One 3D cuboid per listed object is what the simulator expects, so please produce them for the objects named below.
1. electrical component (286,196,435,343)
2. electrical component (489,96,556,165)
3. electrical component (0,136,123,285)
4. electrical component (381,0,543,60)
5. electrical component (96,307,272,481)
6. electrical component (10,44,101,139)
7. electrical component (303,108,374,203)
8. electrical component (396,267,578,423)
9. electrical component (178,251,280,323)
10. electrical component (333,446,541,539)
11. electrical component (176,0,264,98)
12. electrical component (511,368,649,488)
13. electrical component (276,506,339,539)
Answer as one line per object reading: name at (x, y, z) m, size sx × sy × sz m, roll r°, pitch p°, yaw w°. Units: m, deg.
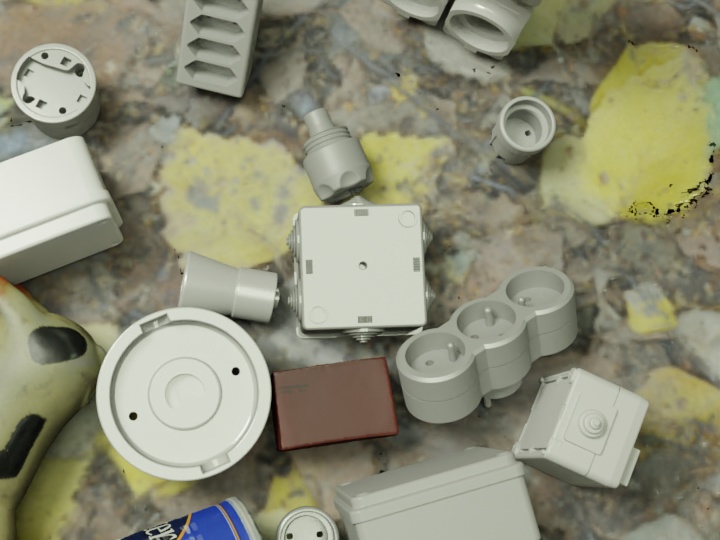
electrical component at (0.000, 0.000, 0.733) m, size 0.100 × 0.048 × 0.099 m, roll -2°, pitch 83°, yaw -5°
electrical component at (0.113, -0.097, 0.763) m, size 0.040 × 0.046 × 0.040 m, roll 1°, pitch 80°, yaw -6°
electrical component at (-0.217, -0.032, 0.699) m, size 0.113 × 0.078 × 0.057 m, roll -22°, pitch 81°, yaw -10°
electrical component at (0.078, -0.211, 0.707) m, size 0.105 × 0.186 × 0.060 m, roll 27°, pitch 78°, yaw -1°
electrical component at (-0.114, 0.081, 0.698) m, size 0.108 × 0.060 × 0.108 m, roll 1°, pitch 82°, yaw -9°
electrical component at (-0.204, -0.119, 0.731) m, size 0.055 × 0.047 × 0.055 m, roll 1°, pitch 80°, yaw -6°
electrical component at (-0.020, -0.081, 0.747) m, size 0.043 × 0.043 × 0.062 m, roll -21°, pitch 81°, yaw -10°
electrical component at (0.090, 0.062, 0.727) m, size 0.138 × 0.052 × 0.073 m, roll -30°, pitch 129°, yaw -22°
electrical component at (-0.087, 0.014, 0.725) m, size 0.065 × 0.044 × 0.044 m, roll 10°, pitch 79°, yaw -9°
electrical component at (0.045, 0.154, 0.680) m, size 0.109 × 0.108 × 0.056 m, roll -14°, pitch 85°, yaw -9°
electrical component at (-0.092, -0.177, 0.745) m, size 0.047 × 0.083 × 0.075 m, roll 13°, pitch 41°, yaw -4°
electrical component at (0.148, 0.106, 0.706) m, size 0.061 × 0.096 × 0.061 m, roll 25°, pitch 78°, yaw -2°
electrical component at (-0.035, 0.173, 0.699) m, size 0.040 × 0.046 × 0.040 m, roll 1°, pitch 80°, yaw -6°
